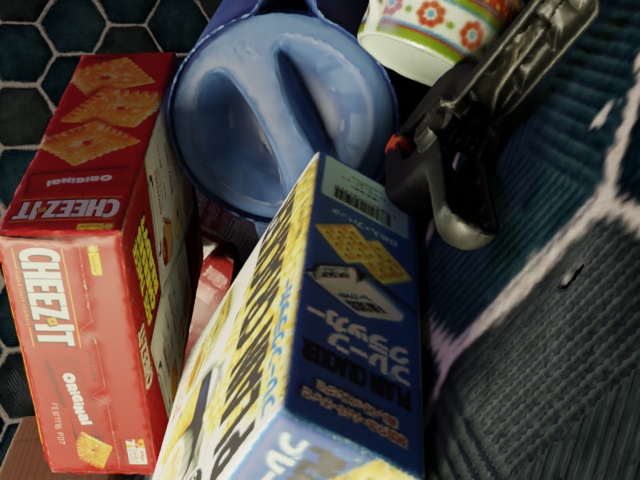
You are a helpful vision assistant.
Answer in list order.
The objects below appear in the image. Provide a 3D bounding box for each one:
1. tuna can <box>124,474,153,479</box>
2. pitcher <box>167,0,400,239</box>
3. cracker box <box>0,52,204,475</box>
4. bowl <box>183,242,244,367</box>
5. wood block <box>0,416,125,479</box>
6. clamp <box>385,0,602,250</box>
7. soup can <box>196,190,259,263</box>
[{"bbox_3d":[-0.114,0.156,0.804,0.086,0.033,0.086,-58,12,20],"label":"tuna can"},{"bbox_3d":[-0.019,-0.110,0.713,0.149,0.145,0.242,-40,20,21],"label":"pitcher"},{"bbox_3d":[-0.121,0.006,0.634,0.213,0.072,0.164,-87,-5,-56],"label":"cracker box"},{"bbox_3d":[-0.075,0.084,0.729,0.162,0.055,0.162,-54,18,26],"label":"bowl"},{"bbox_3d":[-0.193,0.209,0.807,0.206,0.090,0.090,-112,17,-75],"label":"wood block"},{"bbox_3d":[0.062,-0.040,0.484,0.120,0.039,0.172,-60,6,-17],"label":"clamp"},{"bbox_3d":[-0.071,-0.003,0.806,0.069,0.102,0.068,-58,12,20],"label":"soup can"}]
